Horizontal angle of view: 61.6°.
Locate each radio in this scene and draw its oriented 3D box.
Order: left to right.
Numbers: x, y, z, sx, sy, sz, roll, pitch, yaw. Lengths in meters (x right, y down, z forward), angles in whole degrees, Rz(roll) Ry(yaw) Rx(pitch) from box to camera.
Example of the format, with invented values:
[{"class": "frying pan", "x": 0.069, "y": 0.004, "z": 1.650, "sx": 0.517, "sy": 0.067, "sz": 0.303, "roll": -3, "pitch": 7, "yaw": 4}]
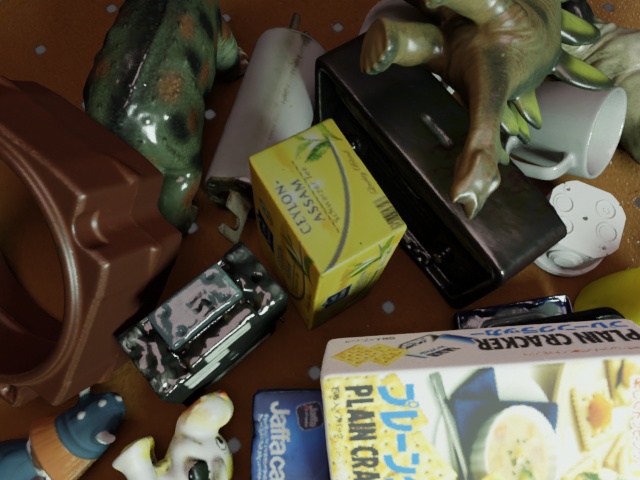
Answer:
[{"class": "radio", "x": 0.086, "y": -0.056, "z": 0.462, "sx": 0.073, "sy": 0.131, "sz": 0.230, "roll": -32, "pitch": 74, "yaw": -13}]

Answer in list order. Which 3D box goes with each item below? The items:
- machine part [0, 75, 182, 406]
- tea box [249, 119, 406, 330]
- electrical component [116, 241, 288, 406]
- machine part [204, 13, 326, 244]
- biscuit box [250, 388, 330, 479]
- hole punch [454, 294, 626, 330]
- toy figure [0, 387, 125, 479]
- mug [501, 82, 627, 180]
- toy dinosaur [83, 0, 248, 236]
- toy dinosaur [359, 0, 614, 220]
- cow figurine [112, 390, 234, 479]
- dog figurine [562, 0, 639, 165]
[{"class": "machine part", "x": -0.217, "y": 0.003, "z": 0.390, "sx": 0.201, "sy": 0.087, "sz": 0.201, "roll": 35, "pitch": 115, "yaw": 10}, {"class": "tea box", "x": -0.001, "y": -0.001, "z": 0.416, "sx": 0.068, "sy": 0.169, "sz": 0.098, "roll": -29, "pitch": 72, "yaw": -13}, {"class": "electrical component", "x": -0.083, "y": 0.065, "z": 0.407, "sx": 0.115, "sy": 0.134, "sz": 0.058, "roll": -41, "pitch": 77, "yaw": -18}, {"class": "machine part", "x": -0.047, "y": -0.109, "z": 0.505, "sx": 0.079, "sy": 0.079, "sz": 0.243, "roll": 14, "pitch": 69, "yaw": 2}, {"class": "biscuit box", "x": -0.022, "y": 0.213, "z": 0.392, "sx": 0.059, "sy": 0.062, "sz": 0.202, "roll": 0, "pitch": 70, "yaw": -4}, {"class": "hole punch", "x": 0.177, "y": 0.106, "z": 0.440, "sx": 0.142, "sy": 0.092, "sz": 0.115, "roll": -9, "pitch": 100, "yaw": -8}, {"class": "toy figure", "x": -0.217, "y": 0.167, "z": 0.404, "sx": 0.154, "sy": 0.058, "sz": 0.064, "roll": -29, "pitch": 79, "yaw": -18}, {"class": "mug", "x": 0.211, "y": -0.100, "z": 0.506, "sx": 0.107, "sy": 0.080, "sz": 0.109, "roll": 26, "pitch": 69, "yaw": 42}, {"class": "toy dinosaur", "x": -0.140, "y": -0.136, "z": 0.450, "sx": 0.131, "sy": 0.192, "sz": 0.405, "roll": 4, "pitch": 68, "yaw": 1}, {"class": "toy dinosaur", "x": 0.135, "y": -0.202, "z": 0.439, "sx": 0.198, "sy": 0.105, "sz": 0.471, "roll": 29, "pitch": 53, "yaw": -26}, {"class": "cow figurine", "x": -0.117, "y": 0.192, "z": 0.392, "sx": 0.167, "sy": 0.068, "sz": 0.098, "roll": -39, "pitch": 81, "yaw": -12}, {"class": "dog figurine", "x": 0.287, "y": -0.147, "z": 0.535, "sx": 0.191, "sy": 0.121, "sz": 0.172, "roll": 12, "pitch": 65, "yaw": 17}]
